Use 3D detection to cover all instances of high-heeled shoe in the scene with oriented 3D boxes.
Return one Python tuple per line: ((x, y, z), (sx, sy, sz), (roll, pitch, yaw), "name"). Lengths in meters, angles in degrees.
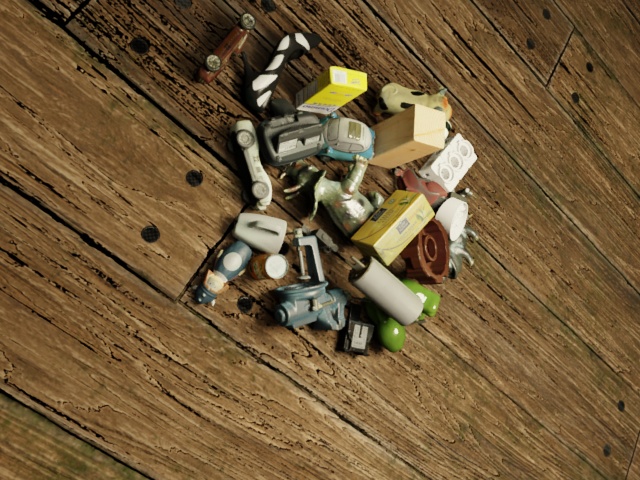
((-0.077, -0.391, 1.251), (0.249, 0.086, 0.145), (-24, 99, -25), "high-heeled shoe")

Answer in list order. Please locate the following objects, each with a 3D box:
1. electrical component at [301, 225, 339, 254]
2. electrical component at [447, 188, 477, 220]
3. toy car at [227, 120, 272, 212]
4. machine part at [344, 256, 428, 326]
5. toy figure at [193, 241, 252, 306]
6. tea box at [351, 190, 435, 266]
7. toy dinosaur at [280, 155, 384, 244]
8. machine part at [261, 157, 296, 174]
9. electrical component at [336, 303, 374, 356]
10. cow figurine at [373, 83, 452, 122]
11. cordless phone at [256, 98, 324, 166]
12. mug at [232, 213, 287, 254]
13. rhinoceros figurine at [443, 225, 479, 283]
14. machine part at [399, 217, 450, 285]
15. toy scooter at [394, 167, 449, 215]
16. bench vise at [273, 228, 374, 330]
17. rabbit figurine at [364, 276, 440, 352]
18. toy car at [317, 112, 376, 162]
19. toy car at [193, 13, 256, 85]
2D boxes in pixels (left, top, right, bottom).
((-0.003, -0.004, 1.245), (0.094, 0.063, 0.021), (43, 66, -16), "electrical component")
((0.384, -0.101, 1.477), (0.078, 0.045, 0.102), (27, 72, -25), "electrical component")
((-0.153, -0.160, 1.179), (0.056, 0.073, 0.201), (-17, 91, -29), "toy car")
((0.146, 0.114, 1.192), (0.243, 0.079, 0.079), (40, 67, -19), "machine part")
((-0.208, 0.070, 1.131), (0.064, 0.057, 0.154), (29, 67, 19), "toy figure")
((0.163, -0.031, 1.209), (0.169, 0.098, 0.068), (-47, 119, -15), "tea box")
((0.086, -0.060, 1.277), (0.404, 0.131, 0.192), (43, 78, -22), "toy dinosaur")
((-0.068, -0.205, 1.233), (0.139, 0.084, 0.039), (-44, 144, -31), "machine part")
((0.087, 0.211, 1.274), (0.075, 0.048, 0.119), (20, 76, -25), "electrical component")
((0.240, -0.345, 1.358), (0.195, 0.127, 0.085), (16, 80, -4), "cow figurine")
((-0.088, -0.258, 1.197), (0.146, 0.088, 0.184), (-21, 54, -24), "cordless phone")
((-0.132, -0.019, 1.158), (0.107, 0.109, 0.080), (16, 79, -13), "mug")
((0.348, 0.033, 1.423), (0.112, 0.073, 0.190), (34, 69, -22), "rhinoceros figurine")
((0.254, 0.022, 1.293), (0.179, 0.056, 0.179), (16, 69, -49), "machine part")
((0.255, -0.130, 1.387), (0.184, 0.075, 0.135), (-7, 58, -50), "toy scooter")
((-0.015, 0.090, 1.198), (0.223, 0.129, 0.240), (-10, 92, -33), "bench vise")
((0.188, 0.179, 1.290), (0.159, 0.121, 0.170), (37, 65, -13), "rabbit figurine")
((0.063, -0.242, 1.278), (0.162, 0.103, 0.109), (9, 81, -10), "toy car")
((-0.205, -0.417, 1.179), (0.053, 0.089, 0.202), (40, 65, -18), "toy car")
